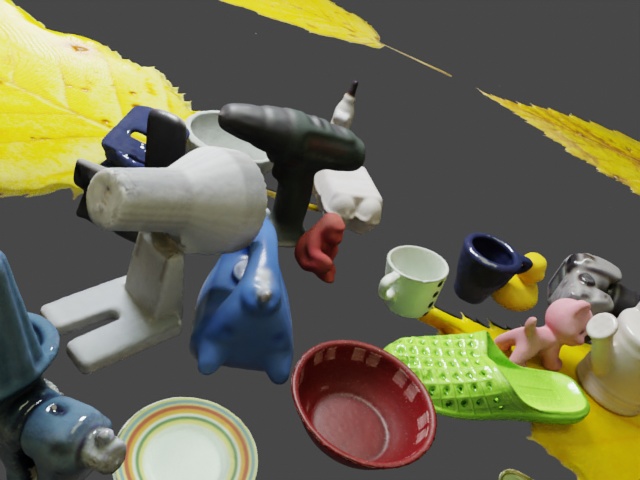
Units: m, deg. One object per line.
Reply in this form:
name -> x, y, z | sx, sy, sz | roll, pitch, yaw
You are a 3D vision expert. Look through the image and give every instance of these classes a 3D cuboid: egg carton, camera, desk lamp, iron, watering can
egg carton -> 0.041, -0.074, 0.959 | 0.107, 0.069, 0.150 | 4, 38, -23
camera -> 0.449, 0.093, 0.917 | 0.136, 0.101, 0.143 | 25, 34, 6
desk lamp -> -0.170, 0.007, 0.606 | 0.117, 0.213, 0.204 | 39, 38, 25
iron -> -0.078, 0.038, 0.677 | 0.119, 0.141, 0.258 | 11, 35, -14
watering can -> 0.435, 0.138, 0.764 | 0.173, 0.194, 0.100 | -5, 42, -32

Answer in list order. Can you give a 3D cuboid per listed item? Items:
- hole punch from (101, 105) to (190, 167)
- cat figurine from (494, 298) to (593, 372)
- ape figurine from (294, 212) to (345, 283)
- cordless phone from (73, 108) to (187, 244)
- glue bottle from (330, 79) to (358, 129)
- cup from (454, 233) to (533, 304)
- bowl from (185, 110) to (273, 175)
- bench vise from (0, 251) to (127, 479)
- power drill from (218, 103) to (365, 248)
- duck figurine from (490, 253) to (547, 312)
hole punch -> -0.264, -0.140, 0.869 | 0.108, 0.091, 0.101 | 26, 34, 7
cat figurine -> 0.324, 0.122, 0.795 | 0.128, 0.118, 0.067 | 1, 39, -27
ape figurine -> 0.007, 0.003, 0.815 | 0.076, 0.092, 0.078 | 33, 36, 17
cordless phone -> -0.239, -0.100, 0.742 | 0.147, 0.185, 0.094 | 21, 34, 0
glue bottle -> 0.038, -0.215, 1.058 | 0.037, 0.173, 0.078 | 21, 34, 1
cup -> 0.257, 0.052, 0.877 | 0.118, 0.095, 0.091 | 10, 36, -16
bowl -> -0.147, -0.145, 0.952 | 0.167, 0.075, 0.167 | 14, 35, -10
bench vise -> -0.234, 0.092, 0.450 | 0.207, 0.220, 0.121 | 19, 34, -3
power drill -> -0.052, -0.089, 0.806 | 0.230, 0.208, 0.075 | -5, 42, -33
duck figurine -> 0.322, 0.060, 0.909 | 0.105, 0.086, 0.077 | -16, 49, -42
